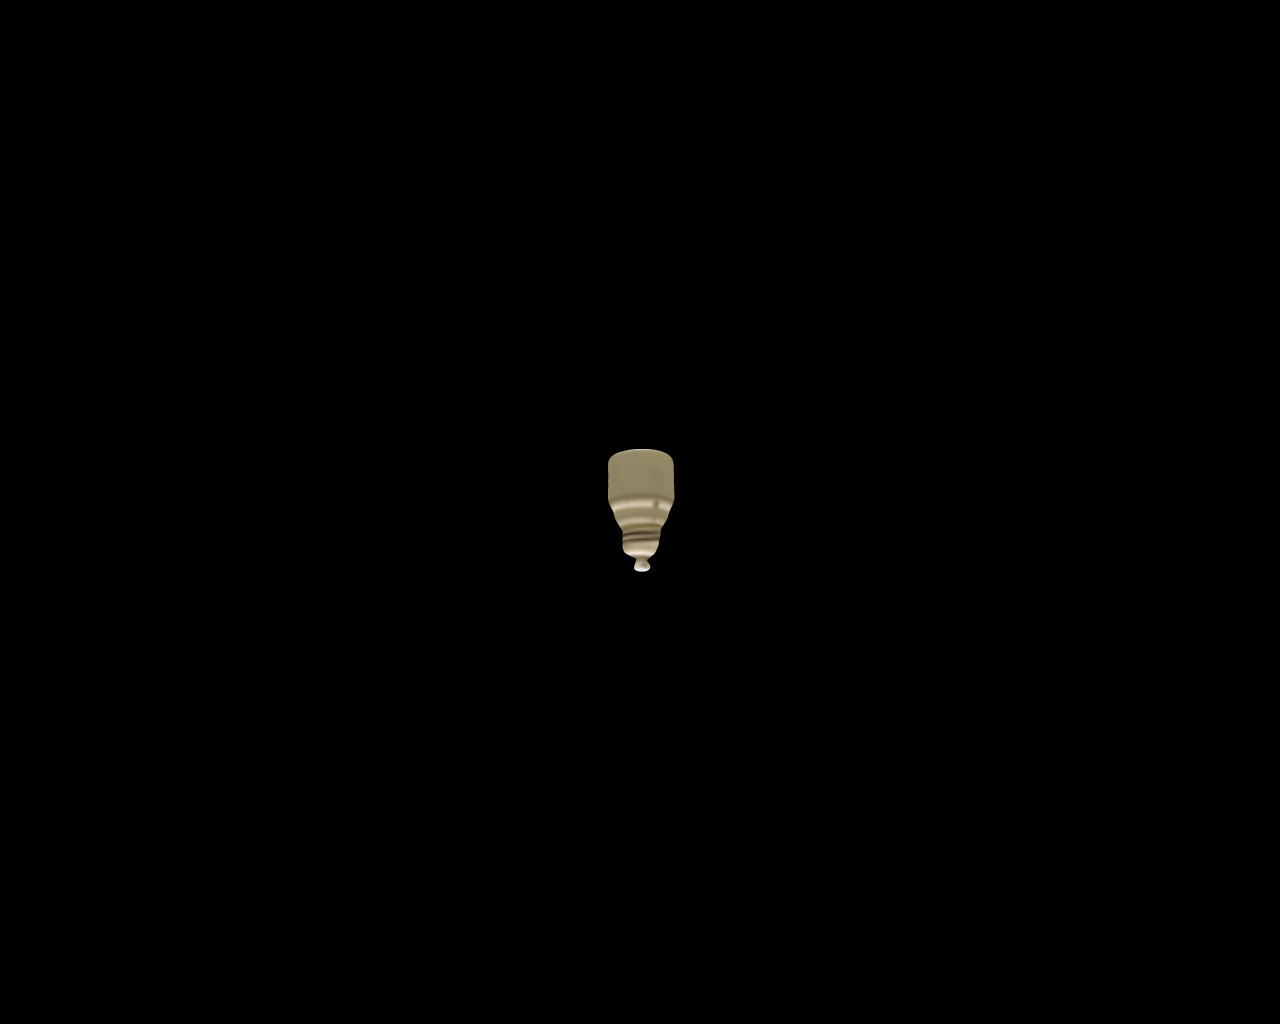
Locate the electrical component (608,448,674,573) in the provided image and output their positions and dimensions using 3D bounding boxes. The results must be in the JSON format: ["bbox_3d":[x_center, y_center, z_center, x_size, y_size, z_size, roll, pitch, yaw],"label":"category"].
[{"bbox_3d":[0.001,-0.003,0.650,0.040,0.078,0.040,0,-13,0],"label":"electrical component"}]
